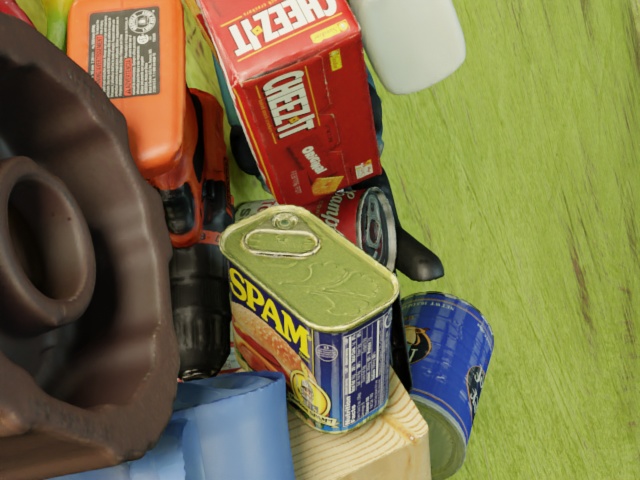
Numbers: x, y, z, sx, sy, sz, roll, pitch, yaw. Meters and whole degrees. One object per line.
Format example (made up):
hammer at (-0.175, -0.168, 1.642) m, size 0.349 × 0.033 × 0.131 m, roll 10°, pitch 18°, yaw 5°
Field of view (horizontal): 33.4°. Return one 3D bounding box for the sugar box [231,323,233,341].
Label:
sugar box at (-0.012, 0.116, 0.786) m, size 0.176 × 0.048 × 0.093 m, roll 42°, pitch 49°, yaw -58°

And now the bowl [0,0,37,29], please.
bowl at (-0.171, -0.037, 0.450) m, size 0.161 × 0.055 × 0.162 m, roll -4°, pitch 90°, yaw -66°

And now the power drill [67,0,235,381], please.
power drill at (-0.083, -0.031, 0.573) m, size 0.187 × 0.057 × 0.184 m, roll 81°, pitch 2°, yaw -67°

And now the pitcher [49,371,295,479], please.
pitcher at (-0.063, 0.190, 0.519) m, size 0.149 × 0.145 × 0.243 m, roll -9°, pitch 88°, yaw -55°

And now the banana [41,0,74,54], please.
banana at (-0.160, -0.182, 0.523) m, size 0.197 × 0.037 × 0.069 m, roll 59°, pitch 34°, yaw -45°

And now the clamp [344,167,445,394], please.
clamp at (0.048, -0.001, 0.842) m, size 0.165 × 0.036 × 0.210 m, roll 103°, pitch -25°, yaw -55°

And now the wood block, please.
wood block at (0.014, 0.152, 0.681) m, size 0.091 × 0.090 × 0.206 m, roll 58°, pitch -13°, yaw 35°

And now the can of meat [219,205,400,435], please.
can of meat at (-0.006, 0.043, 0.570) m, size 0.057 × 0.102 × 0.084 m, roll -27°, pitch 135°, yaw -29°

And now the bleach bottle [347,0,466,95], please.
bleach bottle at (0.030, -0.222, 0.816) m, size 0.102 × 0.068 × 0.251 m, roll 61°, pitch 4°, yaw -45°

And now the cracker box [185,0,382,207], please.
cracker box at (-0.044, -0.142, 0.592) m, size 0.164 × 0.072 × 0.214 m, roll 70°, pitch -5°, yaw -68°

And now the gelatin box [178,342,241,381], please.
gelatin box at (-0.077, 0.108, 0.663) m, size 0.073 × 0.030 × 0.089 m, roll 4°, pitch 82°, yaw -64°

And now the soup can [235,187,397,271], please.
soup can at (-0.005, 0.001, 0.752) m, size 0.068 × 0.102 × 0.068 m, roll -5°, pitch 90°, yaw -65°

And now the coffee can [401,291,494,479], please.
coffee can at (0.091, 0.128, 0.939) m, size 0.140 × 0.103 × 0.103 m, roll -63°, pitch 141°, yaw -49°
